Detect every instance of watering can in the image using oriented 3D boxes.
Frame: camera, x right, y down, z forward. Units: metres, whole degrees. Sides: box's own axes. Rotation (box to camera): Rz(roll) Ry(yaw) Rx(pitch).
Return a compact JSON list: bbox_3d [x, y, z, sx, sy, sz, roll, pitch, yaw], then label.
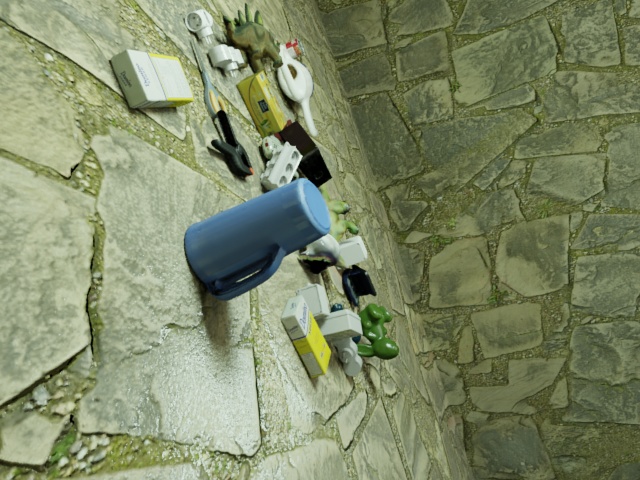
[{"bbox_3d":[-0.075,-0.544,1.890,0.227,0.103,0.345,-54,122,-72],"label":"watering can"}]

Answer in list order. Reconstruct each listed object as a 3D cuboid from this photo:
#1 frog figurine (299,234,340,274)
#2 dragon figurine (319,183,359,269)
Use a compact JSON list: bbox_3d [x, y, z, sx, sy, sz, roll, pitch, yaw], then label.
[{"bbox_3d":[-0.001,0.000,1.488,0.136,0.121,0.163,31,51,-38],"label":"frog figurine"},{"bbox_3d":[0.005,-0.083,1.659,0.241,0.121,0.417,19,44,-60],"label":"dragon figurine"}]
